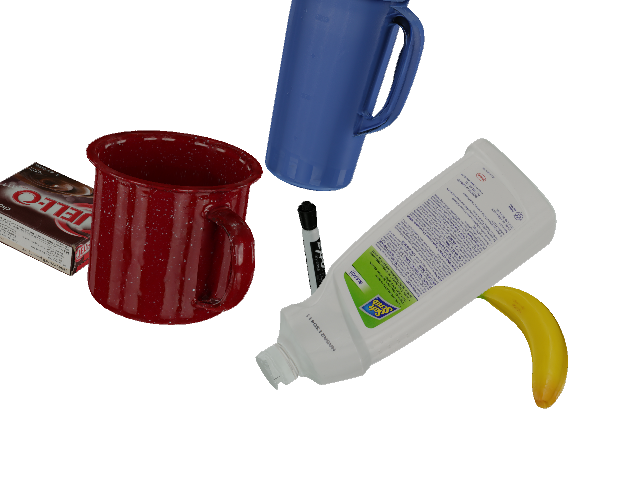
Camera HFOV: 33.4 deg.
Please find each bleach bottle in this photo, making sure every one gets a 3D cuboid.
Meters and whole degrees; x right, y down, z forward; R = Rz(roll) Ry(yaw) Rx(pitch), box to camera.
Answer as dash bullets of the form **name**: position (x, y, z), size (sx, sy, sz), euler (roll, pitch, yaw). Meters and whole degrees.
- **bleach bottle**: position (0.057, 0.026, 0.823), size (0.250, 0.103, 0.068), euler (-33, -28, -14)

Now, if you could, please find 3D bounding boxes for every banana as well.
- **banana**: position (0.223, 0.103, 1.136), size (0.069, 0.037, 0.198), euler (-28, 36, 0)

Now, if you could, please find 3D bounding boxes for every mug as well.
- **mug**: position (-0.074, -0.002, 0.571), size (0.093, 0.081, 0.117), euler (-12, 30, -43)

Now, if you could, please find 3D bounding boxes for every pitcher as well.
- **pitcher**: position (0.019, -0.181, 1.237), size (0.145, 0.243, 0.149), euler (9, 23, -12)

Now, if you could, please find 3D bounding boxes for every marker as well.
- **marker**: position (-0.007, 0.013, 1.102), size (0.020, 0.121, 0.020), euler (-6, 32, 4)

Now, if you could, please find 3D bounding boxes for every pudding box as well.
- **pudding box**: position (-0.242, -0.021, 0.962), size (0.113, 0.039, 0.089), euler (22, 31, 16)
